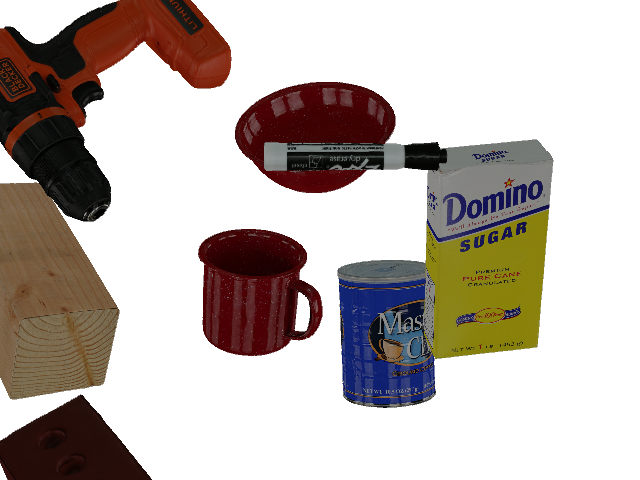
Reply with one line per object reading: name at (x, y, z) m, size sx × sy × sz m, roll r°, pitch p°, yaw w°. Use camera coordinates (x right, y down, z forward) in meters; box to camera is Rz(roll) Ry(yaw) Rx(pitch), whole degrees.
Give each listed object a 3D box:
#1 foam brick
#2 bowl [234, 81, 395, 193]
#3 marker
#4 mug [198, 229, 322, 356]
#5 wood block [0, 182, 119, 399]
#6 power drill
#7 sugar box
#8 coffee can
foam brick at (-0.117, 0.127, 0.528) m, size 0.052 × 0.051 × 0.078 m, roll -29°, pitch 42°, yaw -25°
bowl at (-0.004, -0.096, 1.080) m, size 0.162 × 0.055 × 0.162 m, roll -4°, pitch 39°, yaw 3°
marker at (0.023, -0.056, 0.707) m, size 0.121 × 0.020 × 0.020 m, roll 0°, pitch 0°, yaw 0°
mug at (-0.050, 0.049, 0.919) m, size 0.117 × 0.081 × 0.093 m, roll 17°, pitch 29°, yaw 24°
wood block at (-0.270, 0.039, 0.985) m, size 0.090 × 0.091 × 0.206 m, roll -5°, pitch 37°, yaw -34°
power drill at (-0.163, -0.119, 0.813) m, size 0.187 × 0.184 × 0.057 m, roll -31°, pitch -15°, yaw -29°
sugar box at (0.134, 0.009, 0.868) m, size 0.093 × 0.176 × 0.048 m, roll -6°, pitch 31°, yaw -7°
coffee can at (0.072, 0.098, 1.156) m, size 0.103 × 0.140 × 0.103 m, roll -2°, pitch 9°, yaw 0°
